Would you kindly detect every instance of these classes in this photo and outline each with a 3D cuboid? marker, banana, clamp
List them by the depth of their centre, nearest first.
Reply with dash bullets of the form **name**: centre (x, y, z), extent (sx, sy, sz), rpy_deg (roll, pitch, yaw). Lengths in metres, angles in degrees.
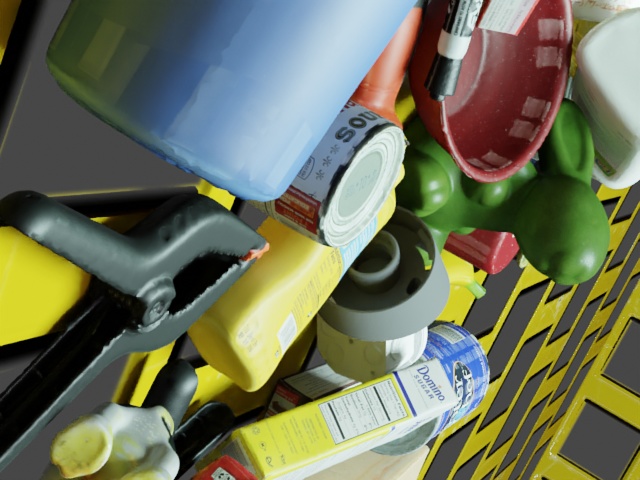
- **clamp**: centre (-0.095, 0.020, 0.527), extent (0.209, 0.036, 0.165), rpy_deg (-32, 150, -47)
- **marker**: centre (0.082, -0.133, 0.594), extent (0.020, 0.020, 0.121), rpy_deg (-31, 142, -51)
- **clamp**: centre (-0.114, 0.155, 0.666), extent (0.171, 0.039, 0.120), rpy_deg (-53, 155, -4)
- **banana**: centre (0.093, 0.047, 0.946), extent (0.037, 0.069, 0.197), rpy_deg (-35, 175, 39)

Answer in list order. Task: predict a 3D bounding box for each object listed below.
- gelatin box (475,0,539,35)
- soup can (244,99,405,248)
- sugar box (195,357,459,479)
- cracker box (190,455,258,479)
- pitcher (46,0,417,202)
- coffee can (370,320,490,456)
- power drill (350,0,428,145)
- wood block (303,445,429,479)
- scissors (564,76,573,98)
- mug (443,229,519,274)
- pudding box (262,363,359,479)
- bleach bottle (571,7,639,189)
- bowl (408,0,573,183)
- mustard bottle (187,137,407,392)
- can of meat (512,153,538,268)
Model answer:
- **gelatin box**: centre (0.115, -0.169, 0.616), extent (0.089, 0.030, 0.073), rpy_deg (96, 5, -81)
- **soup can**: centre (-0.019, -0.048, 0.518), extent (0.068, 0.102, 0.068), rpy_deg (-46, 155, -29)
- **sugar box**: centre (0.006, 0.140, 0.777), extent (0.175, 0.048, 0.093), rpy_deg (-18, 163, -34)
- **cracker box**: centre (-0.109, 0.251, 0.706), extent (0.164, 0.072, 0.214), rpy_deg (-44, 167, -32)
- **pitcher**: centre (-0.009, -0.145, 0.404), extent (0.243, 0.149, 0.145), rpy_deg (-58, 174, 5)
- **coffee can**: centre (0.088, 0.134, 0.995), extent (0.140, 0.103, 0.103), rpy_deg (-9, 126, -63)
- **power drill**: centre (0.025, -0.122, 0.579), extent (0.184, 0.057, 0.188), rpy_deg (-24, 139, -56)
- **wood block**: centre (0.004, 0.241, 0.967), extent (0.205, 0.090, 0.091), rpy_deg (-27, 142, -53)
- **scissors**: centre (0.212, -0.107, 1.050), extent (0.016, 0.096, 0.201), rpy_deg (32, 57, -51)
- **mug**: centre (0.136, -0.017, 0.929), extent (0.093, 0.082, 0.117), rpy_deg (-51, 157, -21)
- **pudding box**: centre (-0.012, 0.153, 0.886), extent (0.113, 0.039, 0.090), rpy_deg (-7, 120, -67)
- **bleach bottle**: centre (0.241, -0.100, 0.872), extent (0.068, 0.102, 0.251), rpy_deg (-32, 171, 1)
- **bowl**: centre (0.109, -0.123, 0.729), extent (0.161, 0.055, 0.162), rpy_deg (-21, 119, -44)
- **mustard bottle**: centre (-0.005, 0.001, 0.674), extent (0.191, 0.058, 0.096), rpy_deg (-51, 158, -20)
- **can of meat**: centre (0.174, -0.040, 0.981), extent (0.057, 0.084, 0.102), rpy_deg (-29, 144, -52)
